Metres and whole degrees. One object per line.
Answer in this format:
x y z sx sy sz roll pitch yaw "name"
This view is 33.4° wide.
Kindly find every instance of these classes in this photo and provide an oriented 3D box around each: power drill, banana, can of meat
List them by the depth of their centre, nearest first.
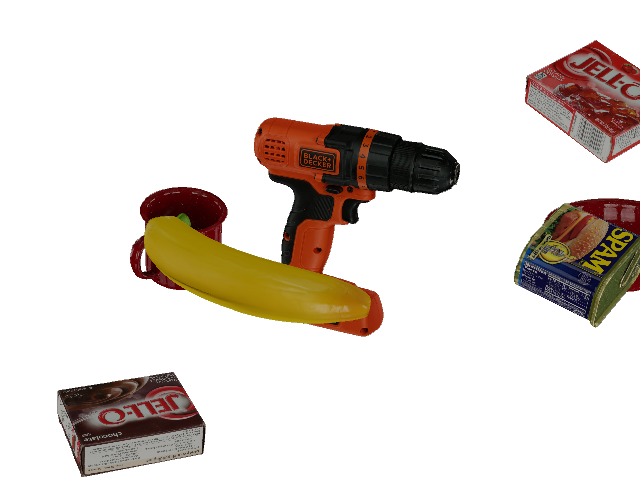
-0.058 0.015 0.696 0.069 0.037 0.198 -26 36 -36 "banana"
0.027 -0.012 0.955 0.185 0.188 0.057 13 24 19 "power drill"
0.237 0.019 0.969 0.084 0.057 0.101 28 47 28 "can of meat"

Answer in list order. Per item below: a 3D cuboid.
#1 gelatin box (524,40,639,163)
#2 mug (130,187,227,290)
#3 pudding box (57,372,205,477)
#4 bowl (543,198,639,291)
0.208 -0.105 0.791 0.073 0.030 0.089 -28 53 -22 "gelatin box"
-0.157 0.005 1.153 0.093 0.081 0.117 28 40 29 "mug"
-0.169 0.162 0.949 0.113 0.039 0.090 -8 27 -24 "pudding box"
0.323 0.010 1.159 0.162 0.055 0.162 -2 27 1 "bowl"
